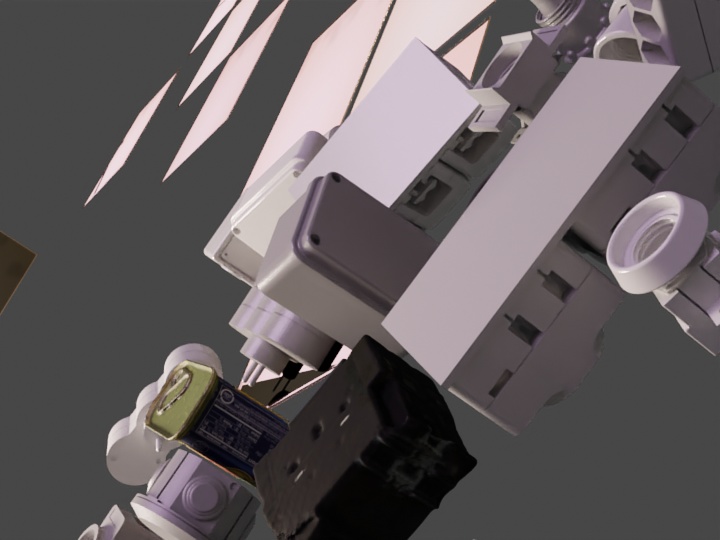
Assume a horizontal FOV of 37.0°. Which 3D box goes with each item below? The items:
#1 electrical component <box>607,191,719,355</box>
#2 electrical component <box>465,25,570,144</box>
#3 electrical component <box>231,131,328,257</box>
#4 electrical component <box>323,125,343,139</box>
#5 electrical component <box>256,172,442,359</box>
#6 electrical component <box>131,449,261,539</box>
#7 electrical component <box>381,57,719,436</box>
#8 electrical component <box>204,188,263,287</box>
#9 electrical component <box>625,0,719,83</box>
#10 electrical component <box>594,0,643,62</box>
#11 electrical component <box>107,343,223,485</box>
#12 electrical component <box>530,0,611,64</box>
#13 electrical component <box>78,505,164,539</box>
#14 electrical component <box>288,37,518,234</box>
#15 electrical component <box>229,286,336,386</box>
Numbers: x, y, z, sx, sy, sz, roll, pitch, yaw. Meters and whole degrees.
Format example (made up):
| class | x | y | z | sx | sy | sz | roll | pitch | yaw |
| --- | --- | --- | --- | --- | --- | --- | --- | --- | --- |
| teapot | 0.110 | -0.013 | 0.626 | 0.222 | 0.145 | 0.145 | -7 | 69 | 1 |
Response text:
| class | x | y | z | sx | sy | sz | roll | pitch | yaw |
| --- | --- | --- | --- | --- | --- | --- | --- | --- | --- |
| electrical component | 0.140 | -0.001 | 0.462 | 0.048 | 0.055 | 0.066 | -47 | 21 | 18 |
| electrical component | 0.112 | -0.117 | 0.704 | 0.081 | 0.064 | 0.042 | -56 | 20 | -4 |
| electrical component | -0.054 | -0.059 | 0.966 | 0.113 | 0.078 | 0.057 | -38 | 22 | 38 |
| electrical component | -0.018 | -0.114 | 1.025 | 0.081 | 0.043 | 0.043 | -31 | 30 | 47 |
| electrical component | 0.000 | 0.000 | 0.694 | 0.057 | 0.113 | 0.078 | -40 | 24 | 41 |
| electrical component | -0.110 | 0.162 | 0.727 | 0.051 | 0.080 | 0.080 | -56 | 19 | -22 |
| electrical component | 0.103 | -0.015 | 0.562 | 0.186 | 0.060 | 0.105 | -53 | 20 | 2 |
| electrical component | -0.101 | -0.037 | 1.059 | 0.096 | 0.062 | 0.061 | -56 | 20 | -4 |
| electrical component | 0.191 | -0.148 | 0.586 | 0.077 | 0.065 | 0.047 | -23 | 22 | -1 |
| electrical component | 0.170 | -0.145 | 0.647 | 0.045 | 0.045 | 0.055 | -23 | 36 | 56 |
| electrical component | -0.172 | 0.135 | 0.952 | 0.138 | 0.052 | 0.073 | -51 | 20 | 8 |
| electrical component | 0.141 | -0.176 | 0.738 | 0.048 | 0.062 | 0.048 | -45 | 21 | 23 |
| electrical component | -0.196 | 0.235 | 0.836 | 0.089 | 0.056 | 0.050 | -58 | 20 | -9 |
| electrical component | 0.032 | -0.078 | 0.790 | 0.150 | 0.062 | 0.089 | -49 | 51 | 15 |
| electrical component | -0.069 | 0.058 | 0.844 | 0.073 | 0.052 | 0.138 | -58 | 20 | -10 |
